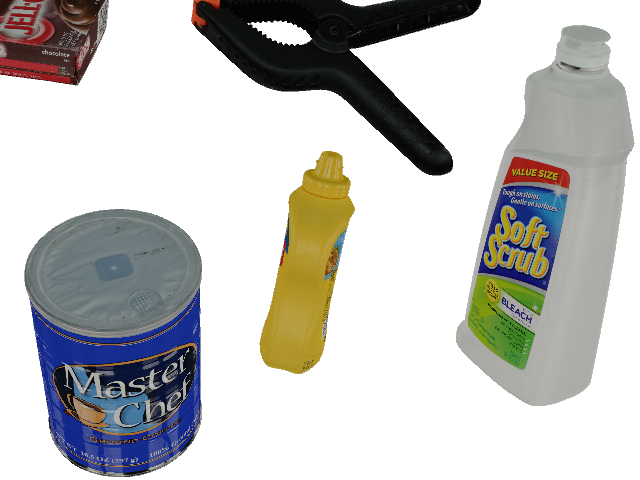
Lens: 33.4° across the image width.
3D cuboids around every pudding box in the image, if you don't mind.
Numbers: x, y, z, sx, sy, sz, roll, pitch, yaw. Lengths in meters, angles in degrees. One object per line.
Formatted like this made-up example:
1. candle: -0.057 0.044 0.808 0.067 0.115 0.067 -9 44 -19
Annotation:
1. pudding box: -0.229 -0.173 0.873 0.090 0.039 0.113 8 35 -1

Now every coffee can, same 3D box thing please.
1. coffee can: -0.126 0.066 0.671 0.103 0.140 0.103 3 43 -3

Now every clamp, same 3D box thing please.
1. clamp: 0.011 -0.129 0.753 0.210 0.164 0.036 9 -31 -6

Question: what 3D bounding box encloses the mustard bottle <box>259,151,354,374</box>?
1. mustard bottle: -0.008 0.014 0.938 0.058 0.192 0.096 15 21 5

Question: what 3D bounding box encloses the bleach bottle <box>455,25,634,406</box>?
1. bleach bottle: 0.147 -0.018 0.693 0.068 0.251 0.103 -16 36 -26
